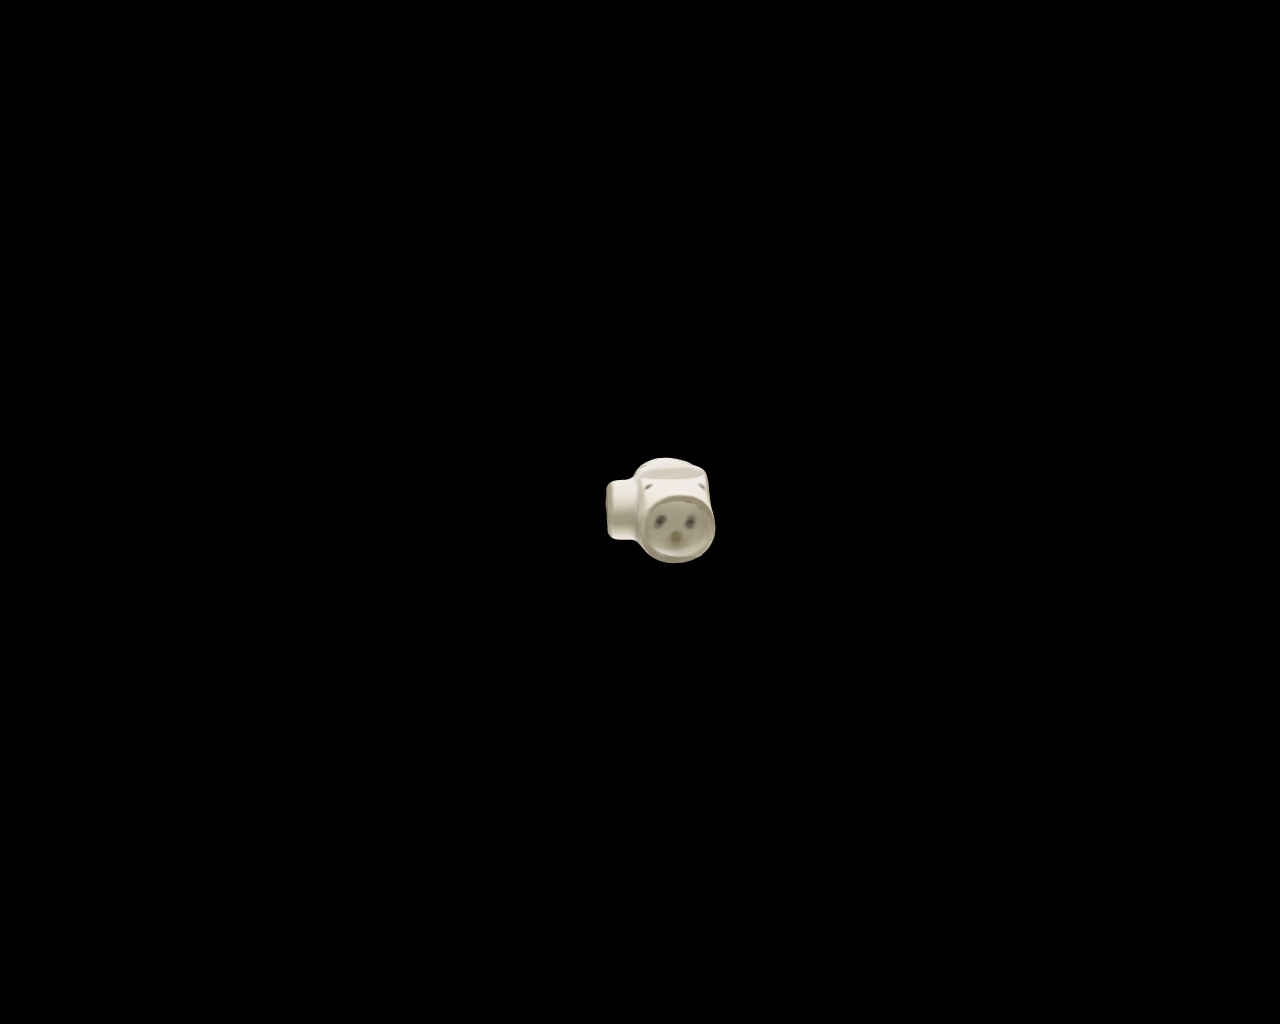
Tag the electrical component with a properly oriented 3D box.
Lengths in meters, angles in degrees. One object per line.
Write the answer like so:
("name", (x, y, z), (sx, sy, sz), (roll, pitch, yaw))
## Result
("electrical component", (0.001, -0.003, 0.650), (0.079, 0.043, 0.077), (-1, 20, -3))
